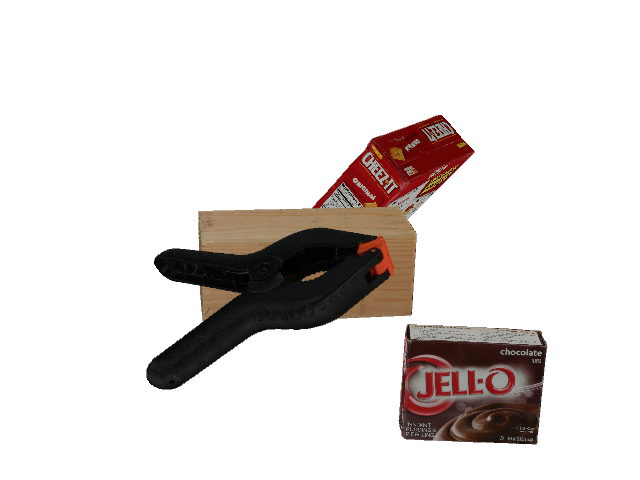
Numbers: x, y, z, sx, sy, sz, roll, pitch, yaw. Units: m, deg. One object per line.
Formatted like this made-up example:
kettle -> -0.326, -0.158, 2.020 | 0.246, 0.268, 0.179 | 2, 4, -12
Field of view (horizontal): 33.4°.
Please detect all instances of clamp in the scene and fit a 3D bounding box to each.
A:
clamp -> -0.038, 0.039, 0.694 | 0.172, 0.120, 0.039 | -12, -43, 17

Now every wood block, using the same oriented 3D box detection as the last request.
wood block -> -0.017, 0.023, 1.062 | 0.206, 0.091, 0.090 | -1, 20, -8

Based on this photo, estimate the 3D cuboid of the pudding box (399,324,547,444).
pudding box -> 0.123, 0.116, 0.868 | 0.113, 0.090, 0.039 | 1, 21, 0

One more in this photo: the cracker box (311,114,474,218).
cracker box -> 0.058, -0.044, 1.252 | 0.214, 0.072, 0.163 | -47, -13, 36
